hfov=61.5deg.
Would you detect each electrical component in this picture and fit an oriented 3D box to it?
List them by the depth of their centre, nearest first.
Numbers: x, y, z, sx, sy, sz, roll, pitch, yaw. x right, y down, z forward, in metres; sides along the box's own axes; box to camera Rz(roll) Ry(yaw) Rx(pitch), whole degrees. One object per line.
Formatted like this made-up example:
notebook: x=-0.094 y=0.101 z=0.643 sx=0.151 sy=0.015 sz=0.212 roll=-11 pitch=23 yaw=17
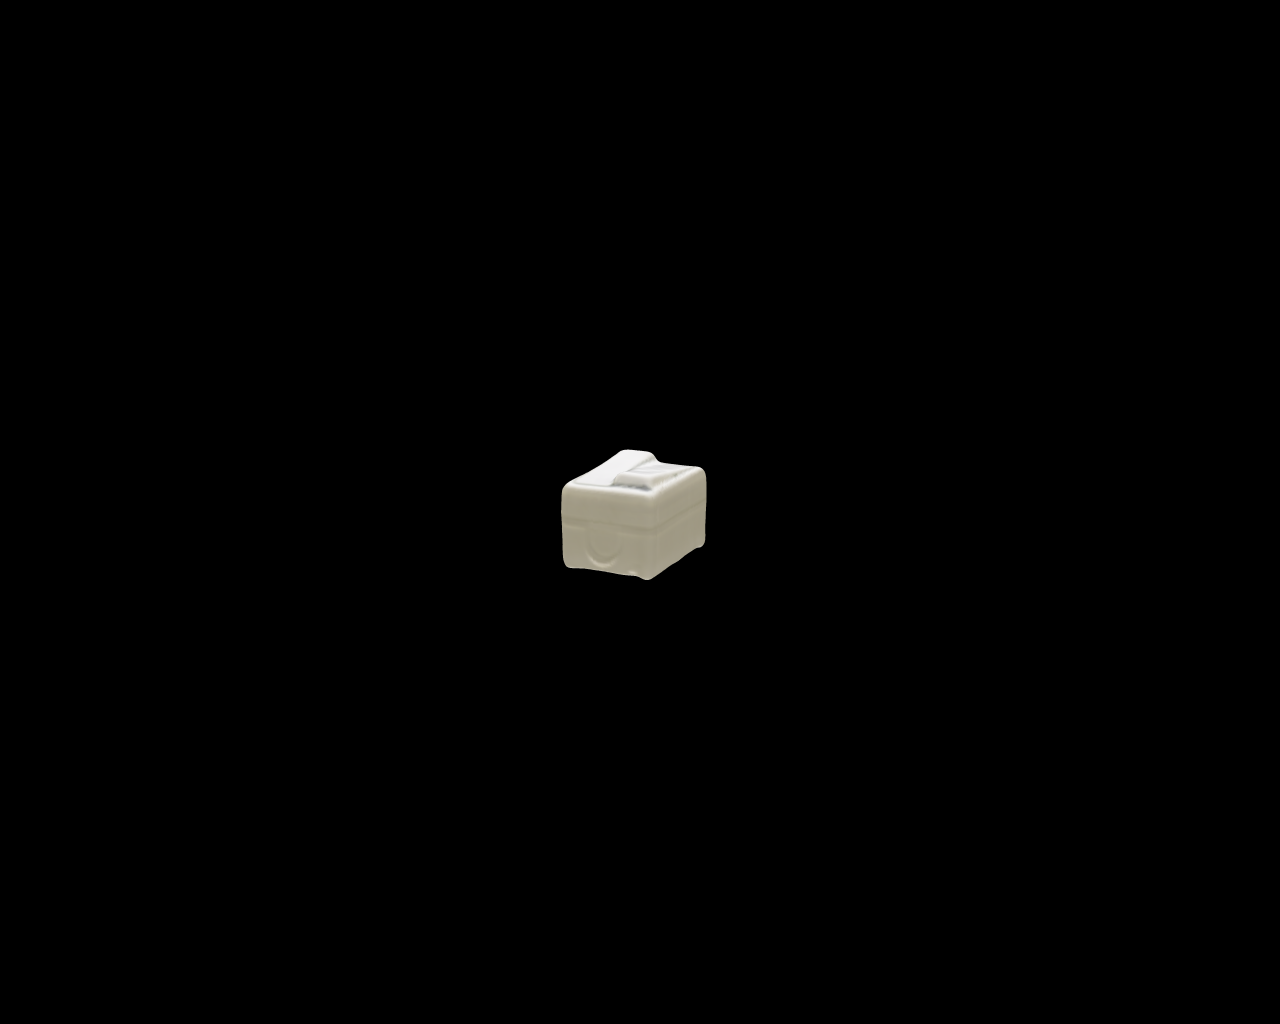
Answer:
electrical component: x=0.001 y=-0.003 z=0.650 sx=0.062 sy=0.061 sz=0.096 roll=8 pitch=18 yaw=27
